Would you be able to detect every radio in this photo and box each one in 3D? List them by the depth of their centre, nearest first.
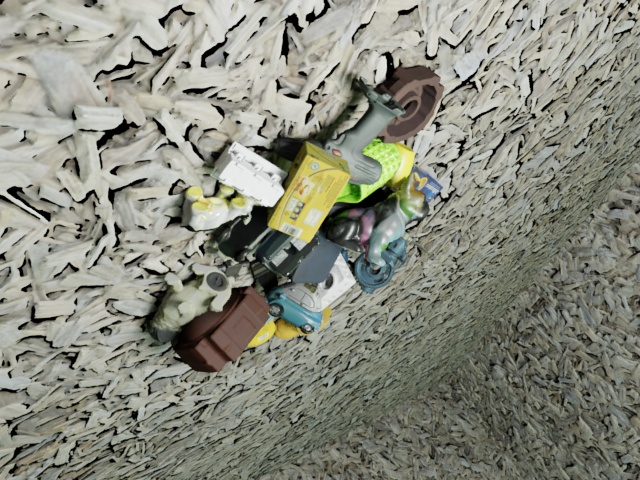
[{"bbox_3d":[-0.003,-0.004,1.292,0.131,0.073,0.229,2,122,-48],"label":"radio"}]

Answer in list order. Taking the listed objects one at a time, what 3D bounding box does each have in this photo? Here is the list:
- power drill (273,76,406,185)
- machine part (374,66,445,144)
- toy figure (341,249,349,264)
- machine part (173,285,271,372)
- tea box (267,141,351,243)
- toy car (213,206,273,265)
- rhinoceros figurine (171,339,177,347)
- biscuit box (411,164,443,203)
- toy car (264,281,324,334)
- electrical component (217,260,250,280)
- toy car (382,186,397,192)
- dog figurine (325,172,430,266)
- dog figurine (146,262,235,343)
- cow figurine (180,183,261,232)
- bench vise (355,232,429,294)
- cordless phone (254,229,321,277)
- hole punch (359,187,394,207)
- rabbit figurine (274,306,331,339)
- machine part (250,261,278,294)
[{"bbox_3d":[0.052,-0.207,1.044,0.232,0.086,0.207,22,114,-28],"label":"power drill"},{"bbox_3d":[0.180,-0.287,1.143,0.179,0.056,0.179,-28,150,-18],"label":"machine part"},{"bbox_3d":[0.027,0.085,1.496,0.154,0.064,0.057,-43,134,17],"label":"toy figure"},{"bbox_3d":[-0.225,0.199,1.225,0.201,0.087,0.201,-18,-153,53],"label":"machine part"},{"bbox_3d":[-0.025,-0.090,1.034,0.098,0.068,0.169,24,117,-19],"label":"tea box"},{"bbox_3d":[-0.140,-0.031,1.130,0.202,0.073,0.056,-43,-175,10],"label":"toy car"},{"bbox_3d":[-0.293,0.256,1.372,0.190,0.073,0.112,-2,136,-47],"label":"rhinoceros figurine"},{"bbox_3d":[0.248,-0.156,1.396,0.063,0.059,0.202,-48,149,17],"label":"biscuit box"},{"bbox_3d":[-0.053,0.153,1.325,0.103,0.162,0.109,-61,175,15],"label":"toy car"},{"bbox_3d":[-0.210,0.073,1.255,0.094,0.021,0.063,-11,141,-40],"label":"electrical component"},{"bbox_3d":[0.151,-0.067,1.422,0.089,0.053,0.202,29,110,-37],"label":"toy car"},{"bbox_3d":[0.134,-0.059,1.197,0.219,0.192,0.108,-62,174,-4],"label":"dog figurine"},{"bbox_3d":[-0.292,0.150,1.212,0.172,0.121,0.190,-2,148,-32],"label":"dog figurine"},{"bbox_3d":[-0.187,-0.058,1.049,0.167,0.068,0.098,-10,146,-35],"label":"cow figurine"},{"bbox_3d":[0.183,0.054,1.565,0.223,0.129,0.240,-43,155,5],"label":"bench vise"},{"bbox_3d":[-0.072,0.002,1.204,0.146,0.088,0.184,-45,-172,1],"label":"cordless phone"},{"bbox_3d":[0.145,-0.067,1.322,0.092,0.116,0.142,35,108,-25],"label":"hole punch"},{"bbox_3d":[-0.061,0.231,1.581,0.173,0.122,0.162,-35,163,25],"label":"rabbit figurine"},{"bbox_3d":[-0.132,0.083,1.341,0.084,0.039,0.138,-33,149,-19],"label":"machine part"}]
